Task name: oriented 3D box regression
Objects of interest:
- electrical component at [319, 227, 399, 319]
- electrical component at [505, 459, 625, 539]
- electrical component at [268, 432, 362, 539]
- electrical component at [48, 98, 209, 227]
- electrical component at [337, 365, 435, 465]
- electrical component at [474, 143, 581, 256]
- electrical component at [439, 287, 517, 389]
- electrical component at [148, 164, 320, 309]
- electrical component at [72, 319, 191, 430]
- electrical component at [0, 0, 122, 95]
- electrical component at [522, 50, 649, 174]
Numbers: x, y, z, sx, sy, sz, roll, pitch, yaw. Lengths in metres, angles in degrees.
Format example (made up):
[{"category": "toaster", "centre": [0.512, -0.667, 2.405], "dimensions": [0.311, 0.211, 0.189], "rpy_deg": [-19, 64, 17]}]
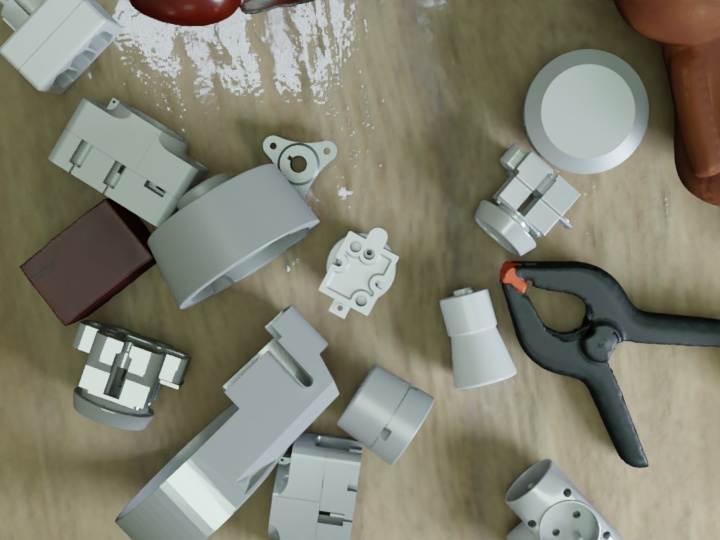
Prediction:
[{"category": "electrical component", "centre": [0.000, 0.000, 0.729], "dimensions": [0.048, 0.055, 0.066], "rpy_deg": [28, 96, -1]}, {"category": "electrical component", "centre": [0.129, 0.186, 0.748], "dimensions": [0.079, 0.044, 0.077], "rpy_deg": [-43, 93, 5]}, {"category": "electrical component", "centre": [-0.032, 0.163, 0.748], "dimensions": [0.056, 0.050, 0.089], "rpy_deg": [8, 96, 1]}, {"category": "electrical component", "centre": [-0.154, -0.076, 0.729], "dimensions": [0.089, 0.050, 0.055], "rpy_deg": [32, 96, -2]}, {"category": "electrical component", "centre": [0.017, 0.098, 0.739], "dimensions": [0.047, 0.055, 0.055], "rpy_deg": [33, 96, 2]}, {"category": "electrical component", "centre": [0.111, -0.043, 0.727], "dimensions": [0.066, 0.048, 0.055], "rpy_deg": [41, 87, -2]}, {"category": "electrical component", "centre": [0.078, 0.045, 0.739], "dimensions": [0.044, 0.044, 0.065], "rpy_deg": [-15, 90, 3]}, {"category": "electrical component", "centre": [-0.088, -0.028, 0.706], "dimensions": [0.108, 0.108, 0.060], "rpy_deg": [-33, 88, 4]}, {"category": "electrical component", "centre": [-0.163, 0.075, 0.741], "dimensions": [0.078, 0.058, 0.057], "rpy_deg": [20, 93, -1]}, {"category": "electrical component", "centre": [-0.214, -0.169, 0.724], "dimensions": [0.077, 0.047, 0.066], "rpy_deg": [45, 95, -2]}, {"category": "electrical component", "centre": [0.148, -0.104, 0.717], "dimensions": [0.080, 0.051, 0.080], "rpy_deg": [0, 96, 2]}]
